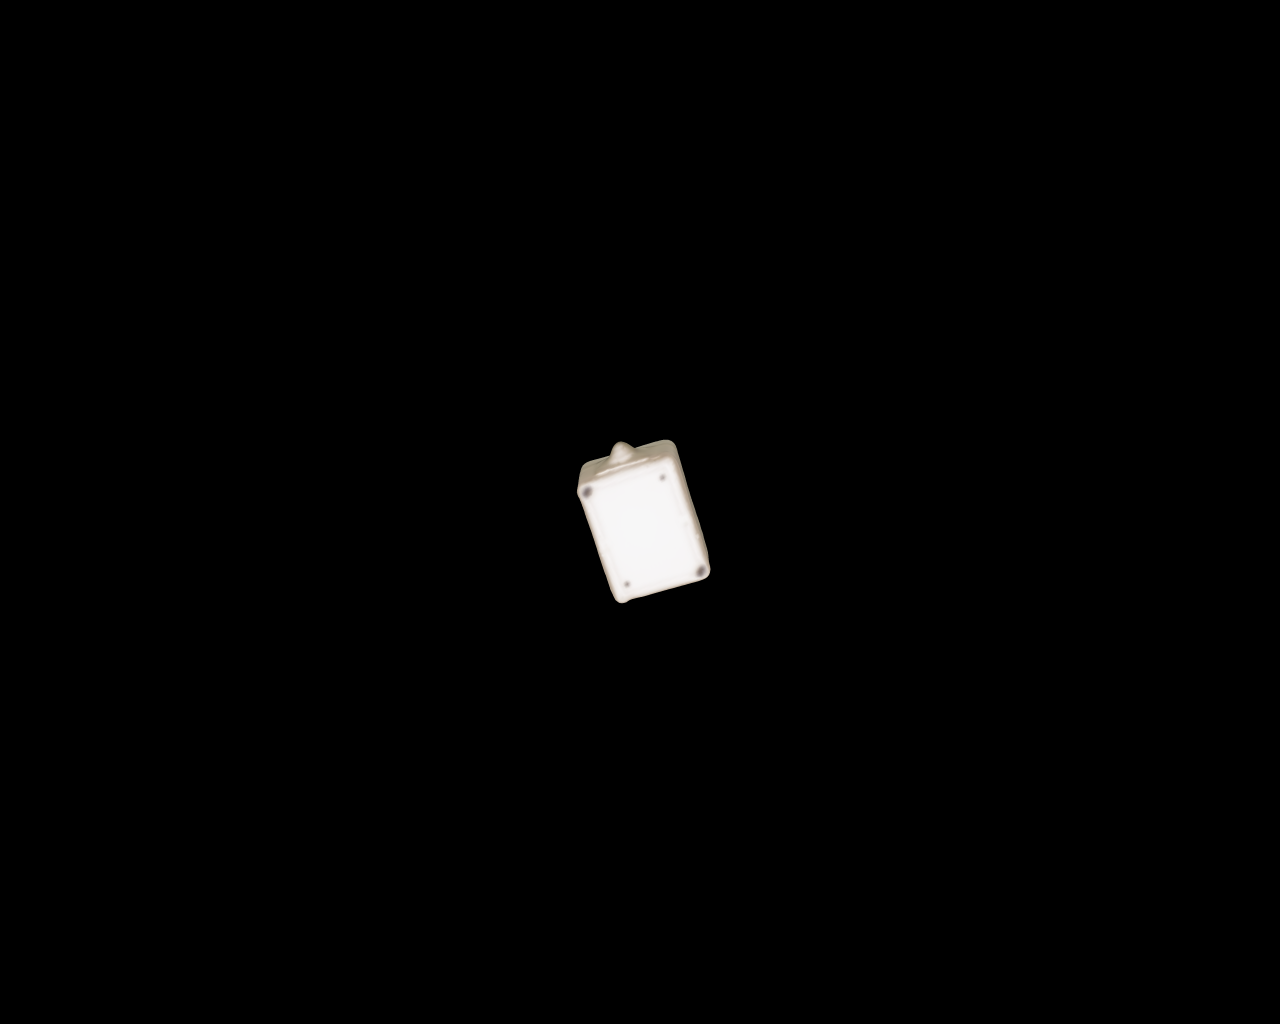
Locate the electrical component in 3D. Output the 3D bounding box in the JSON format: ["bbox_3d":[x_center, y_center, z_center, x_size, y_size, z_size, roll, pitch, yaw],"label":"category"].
[{"bbox_3d":[0.001,-0.003,0.650,0.062,0.096,0.061,-17,16,5],"label":"electrical component"}]
